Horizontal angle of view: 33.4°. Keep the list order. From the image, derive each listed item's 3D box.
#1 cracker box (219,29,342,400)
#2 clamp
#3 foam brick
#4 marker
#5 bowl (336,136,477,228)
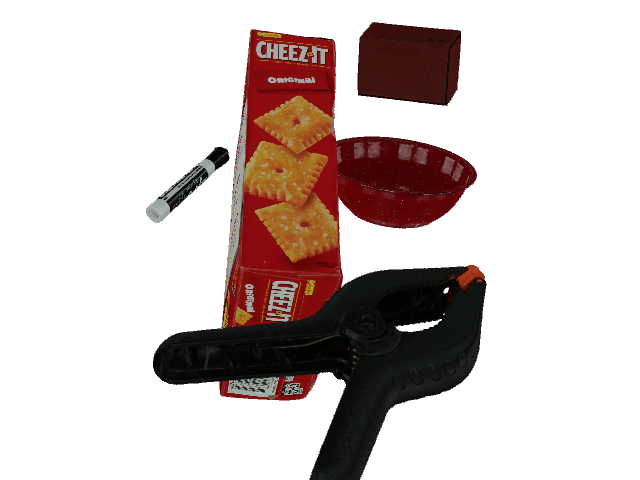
[{"bbox_3d":[-0.028,-0.017,0.764,0.072,0.213,0.164,5,-38,-6],"label":"cracker box"},{"bbox_3d":[0.022,0.060,0.496,0.171,0.039,0.120,-20,48,-26],"label":"clamp"},{"bbox_3d":[0.074,-0.147,0.889,0.078,0.051,0.053,9,27,15],"label":"foam brick"},{"bbox_3d":[-0.130,-0.058,1.065,0.020,0.020,0.121,0,34,39],"label":"marker"},{"bbox_3d":[0.077,-0.055,1.099,0.162,0.055,0.162,5,24,-3],"label":"bowl"}]
